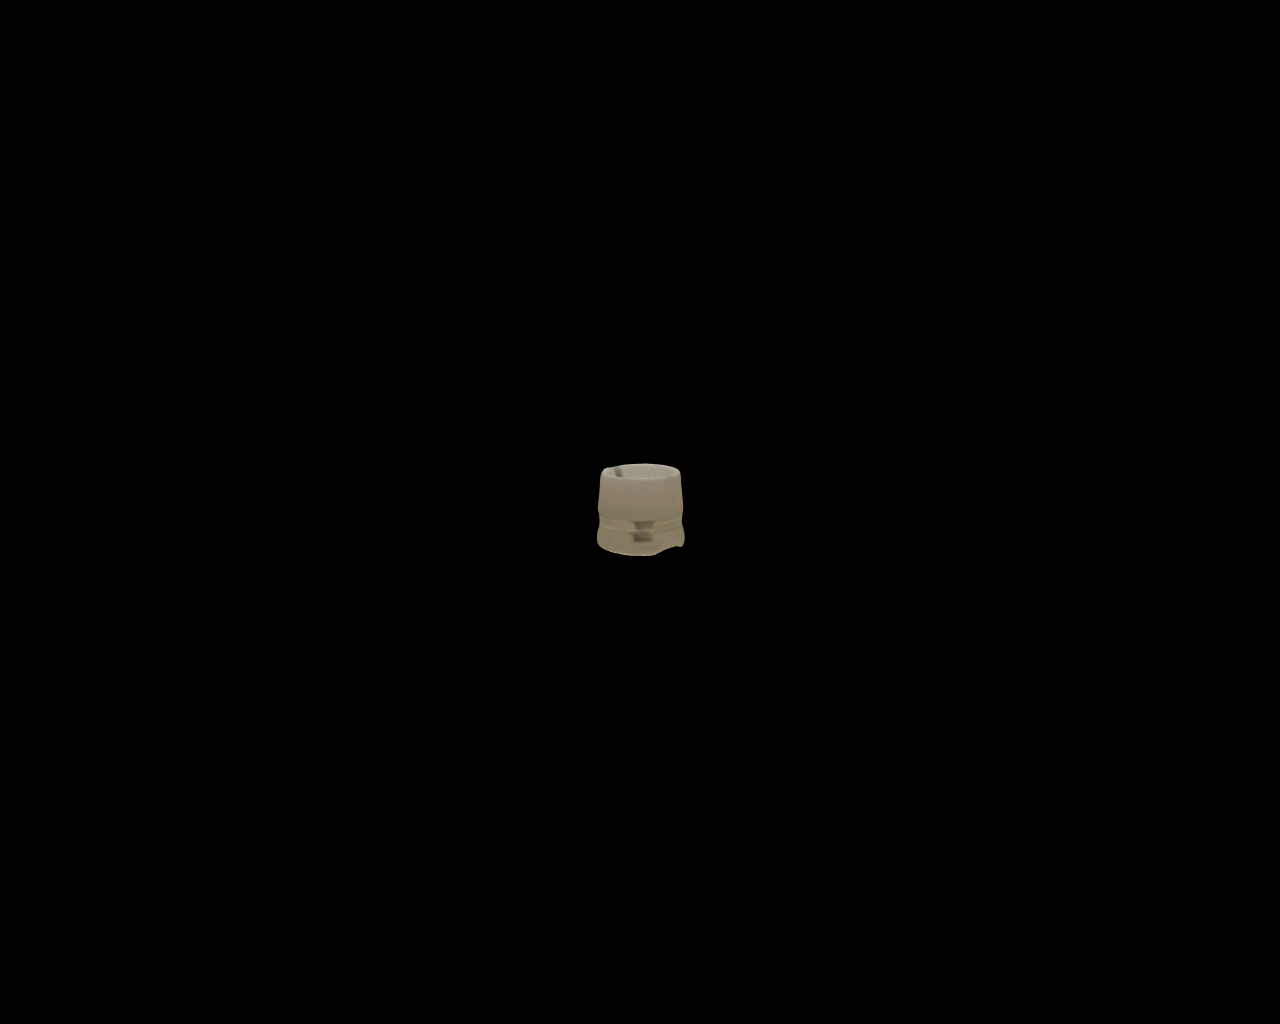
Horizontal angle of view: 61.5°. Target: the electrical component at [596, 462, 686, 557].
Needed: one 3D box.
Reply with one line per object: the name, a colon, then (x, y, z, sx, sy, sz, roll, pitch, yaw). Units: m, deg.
electrical component: (0.001, -0.003, 0.650, 0.055, 0.047, 0.055, 0, 14, 0)
